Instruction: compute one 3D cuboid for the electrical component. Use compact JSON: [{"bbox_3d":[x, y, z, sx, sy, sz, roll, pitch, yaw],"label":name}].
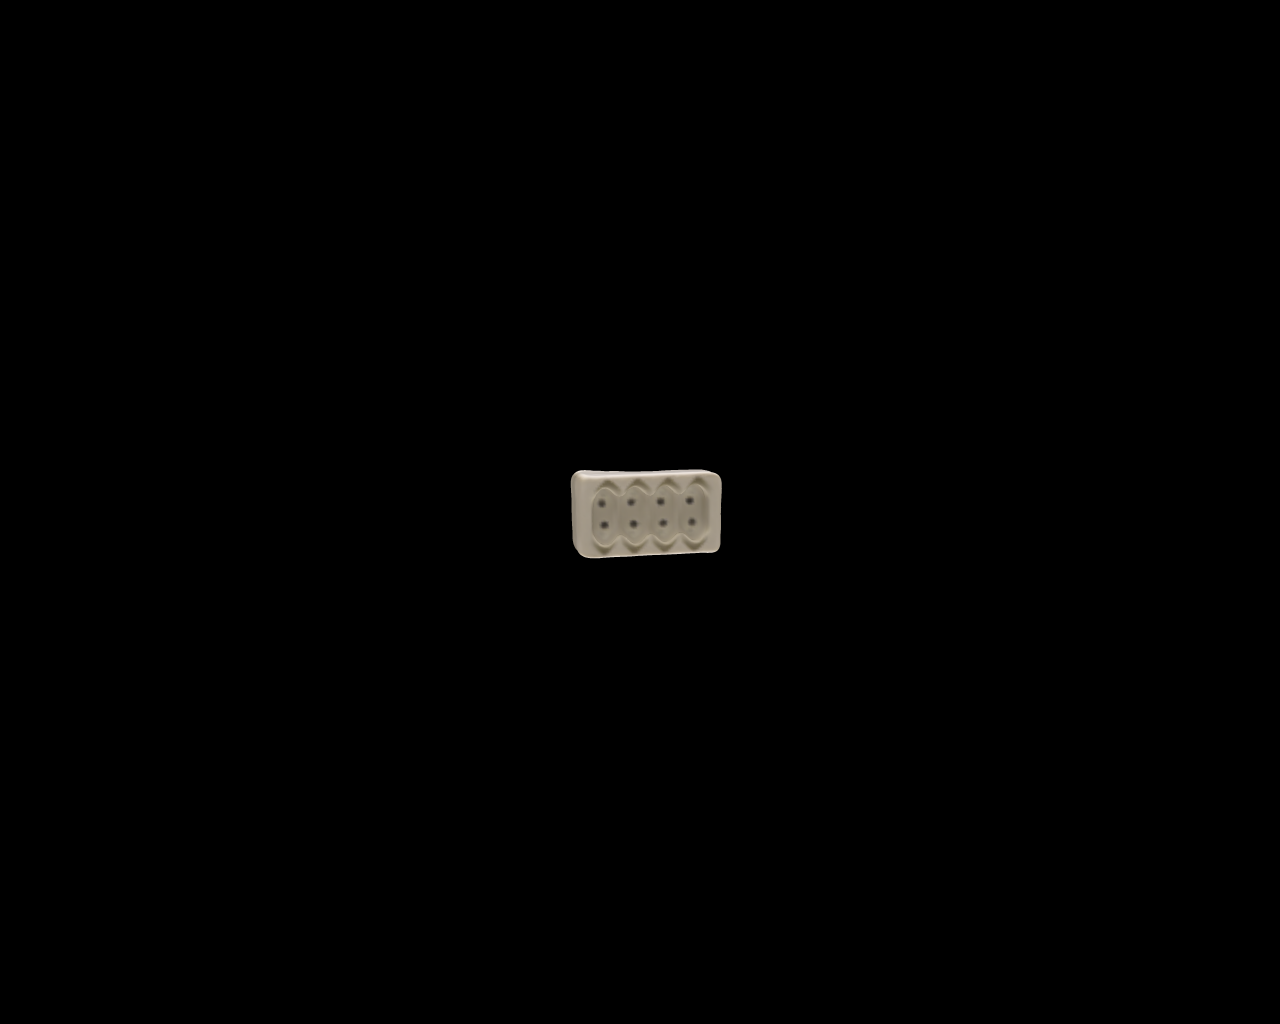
[{"bbox_3d":[0.001,-0.003,0.650,0.083,0.047,0.076,-1,8,-9],"label":"electrical component"}]
